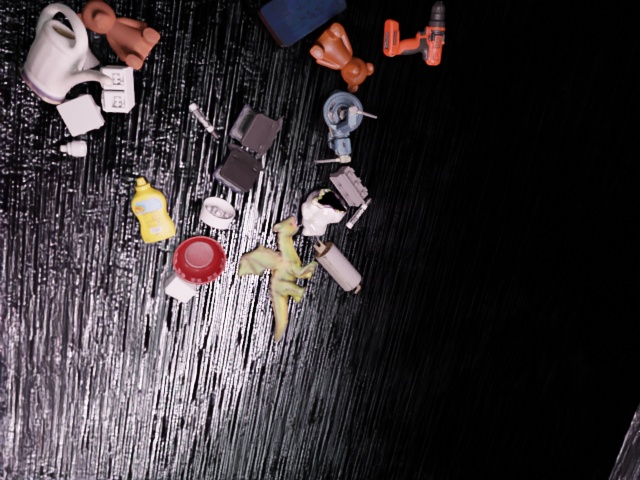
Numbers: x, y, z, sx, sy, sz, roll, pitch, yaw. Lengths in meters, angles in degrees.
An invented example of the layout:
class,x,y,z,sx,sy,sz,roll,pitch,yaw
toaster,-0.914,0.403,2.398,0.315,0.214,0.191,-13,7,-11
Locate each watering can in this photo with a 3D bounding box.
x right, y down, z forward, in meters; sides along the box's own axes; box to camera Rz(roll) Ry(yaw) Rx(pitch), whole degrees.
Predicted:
class,x,y,z,sx,sy,sz,roll,pitch,yaw
watering can,-0.632,-0.429,1.270,0.221,0.352,0.104,-47,156,24

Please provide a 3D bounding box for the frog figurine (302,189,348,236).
class,x,y,z,sx,sy,sz,roll,pitch,yaw
frog figurine,0.005,-0.083,1.651,0.137,0.125,0.156,1,145,-24

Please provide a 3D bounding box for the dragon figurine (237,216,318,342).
class,x,y,z,sx,sy,sz,roll,pitch,yaw
dragon figurine,-0.152,0.119,1.679,0.242,0.123,0.408,26,98,-4
